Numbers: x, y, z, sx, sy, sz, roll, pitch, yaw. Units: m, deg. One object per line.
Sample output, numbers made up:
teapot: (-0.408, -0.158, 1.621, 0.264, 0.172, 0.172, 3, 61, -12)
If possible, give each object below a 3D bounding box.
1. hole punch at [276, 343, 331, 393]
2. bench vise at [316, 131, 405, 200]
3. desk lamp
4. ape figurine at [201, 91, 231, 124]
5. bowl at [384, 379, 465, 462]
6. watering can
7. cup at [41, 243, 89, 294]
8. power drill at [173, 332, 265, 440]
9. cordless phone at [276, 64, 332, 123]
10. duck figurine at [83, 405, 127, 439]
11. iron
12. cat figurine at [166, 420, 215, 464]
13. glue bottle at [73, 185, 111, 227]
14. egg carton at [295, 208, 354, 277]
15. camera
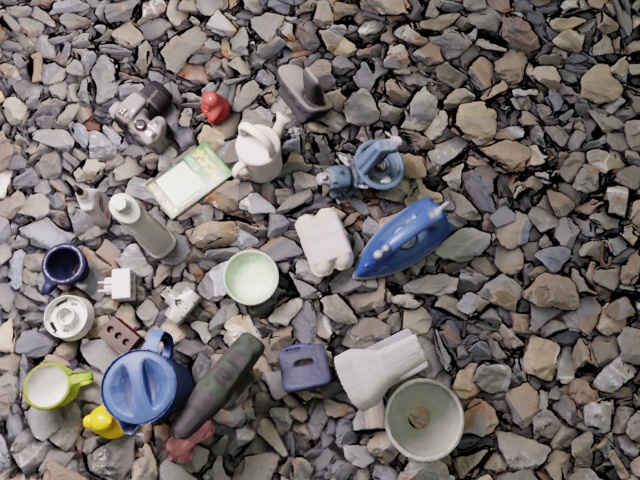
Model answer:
hole punch: (-0.035, 0.270, 1.217, 0.108, 0.091, 0.101, -11, 77, -5)
bench vise: (0.103, -0.154, 1.259, 0.207, 0.220, 0.121, -31, 79, -9)
desk lamp: (0.130, 0.253, 1.165, 0.203, 0.213, 0.118, -26, 79, -8)
ape figurine: (-0.252, -0.319, 1.349, 0.076, 0.092, 0.078, 5, 76, -1)
bowl: (0.214, 0.377, 1.210, 0.167, 0.075, 0.167, 1, 76, -2)
watering can: (-0.134, -0.213, 1.276, 0.101, 0.194, 0.173, 18, 76, 2)
cup: (-0.547, 0.072, 1.240, 0.091, 0.095, 0.118, 30, 77, 5)
power drill: (-0.193, 0.292, 1.144, 0.075, 0.208, 0.230, 35, 78, 6)
cordless phone: (-0.037, -0.368, 1.323, 0.094, 0.185, 0.147, -39, 81, -10)
duck figurine: (-0.433, 0.372, 1.178, 0.104, 0.086, 0.077, -1, 76, -3)
iron: (0.181, 0.000, 1.266, 0.258, 0.141, 0.118, -36, 80, -10)
cat figurine: (-0.263, 0.395, 1.163, 0.067, 0.118, 0.128, 38, 78, 7)
glue bottle: (-0.498, -0.085, 1.240, 0.037, 0.173, 0.078, -11, 77, -5)
egg carton: (0.012, 0.005, 1.294, 0.107, 0.069, 0.150, -20, 78, -7)
camera: (-0.398, -0.299, 1.334, 0.143, 0.101, 0.137, 36, 78, 6)
